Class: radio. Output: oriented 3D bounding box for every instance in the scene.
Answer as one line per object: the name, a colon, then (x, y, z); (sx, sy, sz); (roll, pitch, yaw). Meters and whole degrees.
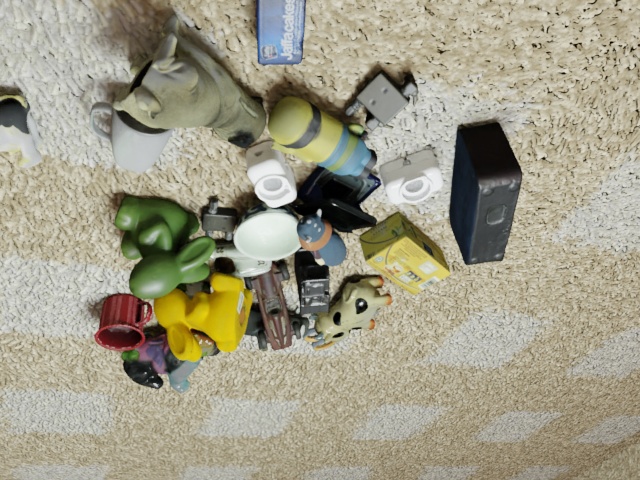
radio: (0.274, -0.069, 0.909); (0.073, 0.131, 0.229); (-10, 139, 2)

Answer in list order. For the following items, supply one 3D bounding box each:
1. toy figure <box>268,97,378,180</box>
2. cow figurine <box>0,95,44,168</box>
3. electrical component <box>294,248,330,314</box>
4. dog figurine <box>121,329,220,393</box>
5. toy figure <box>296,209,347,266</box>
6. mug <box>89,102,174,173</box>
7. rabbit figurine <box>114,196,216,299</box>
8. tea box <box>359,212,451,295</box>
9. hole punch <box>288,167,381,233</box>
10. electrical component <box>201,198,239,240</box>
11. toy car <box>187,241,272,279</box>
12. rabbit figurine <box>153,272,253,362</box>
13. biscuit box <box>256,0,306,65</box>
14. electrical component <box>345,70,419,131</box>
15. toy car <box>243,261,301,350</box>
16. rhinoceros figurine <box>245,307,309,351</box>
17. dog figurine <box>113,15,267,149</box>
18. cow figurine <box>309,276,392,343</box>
toy figure: (0.007, -0.150, 0.790); (0.180, 0.082, 0.089); (27, 167, -24)
cow figurine: (-0.469, -0.146, 0.717); (0.167, 0.068, 0.098); (-5, 133, -11)
electrical component: (-0.016, 0.073, 1.022); (0.058, 0.115, 0.134); (-3, 137, -6)
dog figurine: (-0.306, 0.219, 1.120); (0.191, 0.108, 0.219); (16, 136, -16)
toy figure: (-0.001, -0.001, 0.899); (0.058, 0.064, 0.154); (-12, 151, 19)
mug: (-0.266, -0.146, 0.753); (0.109, 0.081, 0.107); (9, 144, -22)
rabbit figurine: (-0.258, 0.029, 0.880); (0.159, 0.170, 0.121); (6, 137, -17)
tea box: (0.167, 0.031, 1.046); (0.098, 0.068, 0.169); (-33, 133, 23)
hole punch: (0.031, -0.072, 0.904); (0.142, 0.092, 0.116); (20, 160, -33)
electrical component: (-0.173, -0.035, 0.937); (0.063, 0.021, 0.094); (3, 136, -15)
toy car: (-0.189, 0.037, 0.990); (0.202, 0.056, 0.073); (-6, 139, -6)
rabbit figurine: (-0.222, 0.139, 0.980); (0.173, 0.162, 0.122); (9, 167, 5)
biscuit box: (-0.045, -0.307, 0.627); (0.059, 0.063, 0.202); (-1, 138, -7)
electrical component: (0.097, -0.204, 0.790); (0.078, 0.045, 0.102); (38, 122, -7)
toy car: (-0.093, 0.135, 1.071); (0.089, 0.053, 0.201); (-14, 110, -10)
rhinoceros figurine: (-0.117, 0.176, 1.156); (0.190, 0.073, 0.112); (14, 123, -23)
dog figurine: (-0.146, -0.166, 0.691); (0.121, 0.172, 0.190); (-29, 129, 36)
cow figurine: (0.057, 0.159, 1.158); (0.127, 0.085, 0.194); (3, 140, -23)
